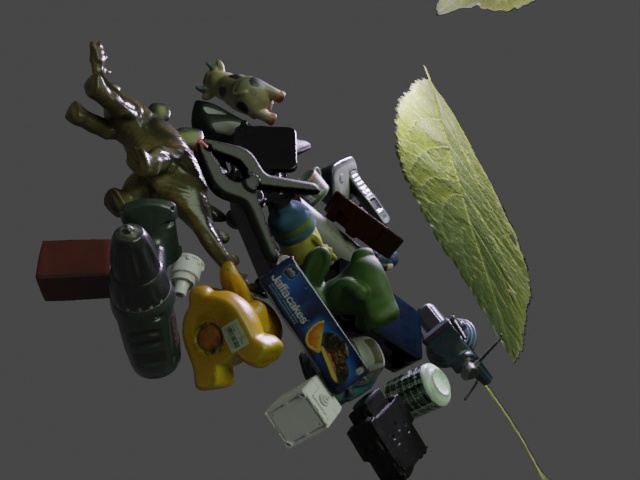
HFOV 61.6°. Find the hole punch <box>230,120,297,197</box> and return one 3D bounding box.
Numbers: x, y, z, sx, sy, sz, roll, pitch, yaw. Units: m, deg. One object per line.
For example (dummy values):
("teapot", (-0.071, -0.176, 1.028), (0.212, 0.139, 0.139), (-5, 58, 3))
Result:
("hole punch", (-0.102, -0.138, 0.960), (0.116, 0.092, 0.142), (4, 56, -8))

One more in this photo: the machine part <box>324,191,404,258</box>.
("machine part", (0.087, -0.031, 1.100), (0.179, 0.056, 0.179), (35, 7, -5))

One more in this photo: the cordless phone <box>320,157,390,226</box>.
("cordless phone", (0.076, -0.092, 1.213), (0.184, 0.089, 0.146), (50, 30, 2))

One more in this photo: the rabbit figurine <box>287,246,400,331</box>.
("rabbit figurine", (0.022, 0.086, 0.858), (0.121, 0.170, 0.159), (164, -91, -82))

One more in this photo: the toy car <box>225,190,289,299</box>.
("toy car", (-0.098, 0.001, 0.890), (0.053, 0.089, 0.202), (-9, 63, -36))

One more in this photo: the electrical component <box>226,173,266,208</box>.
("electrical component", (-0.137, -0.090, 0.980), (0.102, 0.045, 0.078), (31, 38, -31))

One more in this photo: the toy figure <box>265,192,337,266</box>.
("toy figure", (-0.042, -0.004, 0.945), (0.180, 0.089, 0.082), (61, -2, -30))

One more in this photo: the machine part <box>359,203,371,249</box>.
("machine part", (0.127, -0.025, 1.273), (0.084, 0.039, 0.139), (37, 31, -34))

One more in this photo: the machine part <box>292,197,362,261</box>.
("machine part", (-0.002, -0.003, 1.040), (0.243, 0.079, 0.079), (37, 34, -23))

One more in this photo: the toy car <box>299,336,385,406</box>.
("toy car", (0.053, 0.204, 0.876), (0.161, 0.103, 0.109), (5, 56, -49))

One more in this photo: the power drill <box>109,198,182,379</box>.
("power drill", (-0.201, 0.032, 0.635), (0.086, 0.231, 0.207), (-9, 36, -16))

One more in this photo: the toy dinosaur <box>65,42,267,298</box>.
("toy dinosaur", (-0.230, -0.103, 0.819), (0.198, 0.105, 0.471), (-15, 75, -61))

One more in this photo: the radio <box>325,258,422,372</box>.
("radio", (0.095, 0.147, 1.021), (0.229, 0.073, 0.131), (35, 36, -24))

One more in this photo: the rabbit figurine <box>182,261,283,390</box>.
("rabbit figurine", (-0.118, 0.120, 0.754), (0.162, 0.122, 0.173), (52, 15, 18))

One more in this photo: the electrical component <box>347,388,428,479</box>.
("electrical component", (0.107, 0.315, 0.876), (0.134, 0.058, 0.115), (57, 29, 8))

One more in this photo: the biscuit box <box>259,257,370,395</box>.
("biscuit box", (-0.012, 0.124, 0.784), (0.202, 0.063, 0.059), (55, -13, 4))

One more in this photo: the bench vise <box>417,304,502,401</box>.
("bench vise", (0.295, 0.235, 1.111), (0.240, 0.129, 0.224), (46, -5, -28))

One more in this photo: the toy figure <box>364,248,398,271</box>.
("toy figure", (0.114, 0.045, 1.163), (0.154, 0.064, 0.057), (-4, 100, -49))

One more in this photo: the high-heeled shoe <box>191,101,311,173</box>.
("high-heeled shoe", (-0.132, -0.213, 1.051), (0.249, 0.086, 0.145), (-21, 93, -41))

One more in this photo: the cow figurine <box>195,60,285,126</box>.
("cow figurine", (-0.165, -0.294, 1.069), (0.127, 0.085, 0.195), (23, 7, -34))
